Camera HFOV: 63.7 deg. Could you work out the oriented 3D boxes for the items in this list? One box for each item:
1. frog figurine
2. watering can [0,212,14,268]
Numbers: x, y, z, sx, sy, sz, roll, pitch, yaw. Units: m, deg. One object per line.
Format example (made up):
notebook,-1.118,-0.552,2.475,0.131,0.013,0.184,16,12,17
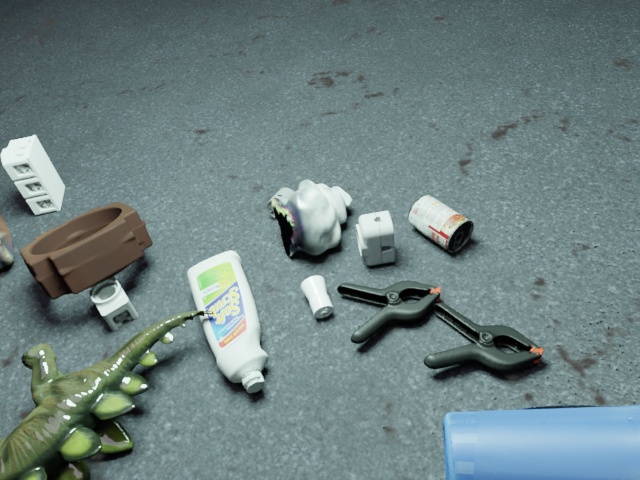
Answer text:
frog figurine,0.003,-0.049,0.971,0.160,0.121,0.138,-21,78,-23
watering can,-0.750,-0.014,1.015,0.226,0.102,0.351,-26,73,-23
